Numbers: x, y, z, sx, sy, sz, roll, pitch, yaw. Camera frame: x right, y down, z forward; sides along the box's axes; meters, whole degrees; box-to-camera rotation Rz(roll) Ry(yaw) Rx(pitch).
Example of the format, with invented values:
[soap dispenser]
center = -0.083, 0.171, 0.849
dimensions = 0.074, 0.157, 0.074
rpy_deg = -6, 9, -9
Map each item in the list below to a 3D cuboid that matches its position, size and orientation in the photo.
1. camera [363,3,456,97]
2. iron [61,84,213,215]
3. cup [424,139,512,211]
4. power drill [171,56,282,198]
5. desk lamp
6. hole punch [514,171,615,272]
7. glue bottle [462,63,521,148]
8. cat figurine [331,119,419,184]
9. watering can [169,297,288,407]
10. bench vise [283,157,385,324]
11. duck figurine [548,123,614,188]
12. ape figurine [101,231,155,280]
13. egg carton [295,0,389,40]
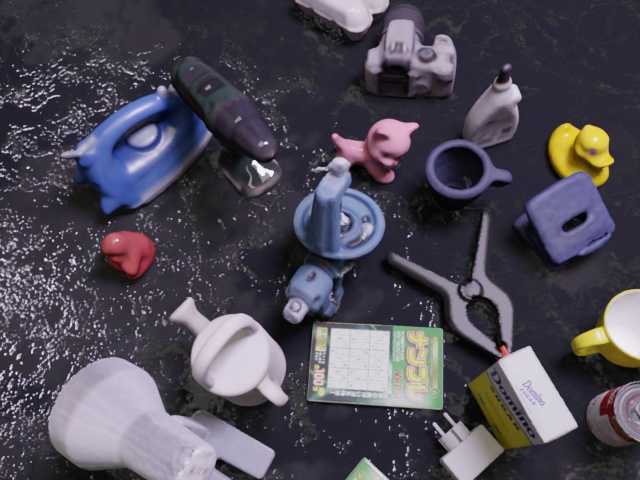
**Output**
[camera]
center = 0.145, -0.309, 0.907
dimensions = 0.143, 0.101, 0.137
rpy_deg = 5, 69, 8
[iron]
center = -0.264, -0.165, 0.869
dimensions = 0.258, 0.141, 0.118
rpy_deg = -43, 70, -11
[cup]
center = 0.205, -0.080, 0.813
dimensions = 0.117, 0.095, 0.092
rpy_deg = 8, 69, 9
[power drill]
center = -0.118, -0.148, 0.812
dimensions = 0.076, 0.208, 0.229
rpy_deg = -39, 70, -10
[desk lamp]
center = -0.175, 0.235, 0.663
dimensions = 0.203, 0.214, 0.118
rpy_deg = 23, 73, 14
[hole punch]
center = 0.338, -0.025, 0.779
dimensions = 0.109, 0.091, 0.101
rpy_deg = -30, 68, -6
[glue bottle]
center = 0.249, -0.190, 0.810
dimensions = 0.078, 0.173, 0.037
rpy_deg = -15, 67, 0
[cat figurine]
center = 0.077, -0.139, 0.837
dimensions = 0.127, 0.118, 0.067
rpy_deg = 4, 69, 8
[watering can]
center = -0.113, 0.141, 0.704
dimensions = 0.172, 0.194, 0.101
rpy_deg = 16, 71, 12
[bench vise]
center = 0.019, 0.004, 0.731
dimensions = 0.121, 0.220, 0.207
rpy_deg = 6, 69, 8
[duck figurine]
center = 0.379, -0.132, 0.821
dimensions = 0.077, 0.086, 0.104
rpy_deg = -27, 68, -5
[ape figurine]
center = -0.284, 0.015, 0.827
dimensions = 0.076, 0.092, 0.077
rpy_deg = -24, 68, -4
[egg carton]
center = 0.038, -0.411, 0.975
dimensions = 0.150, 0.069, 0.107
rpy_deg = 34, 75, 17
